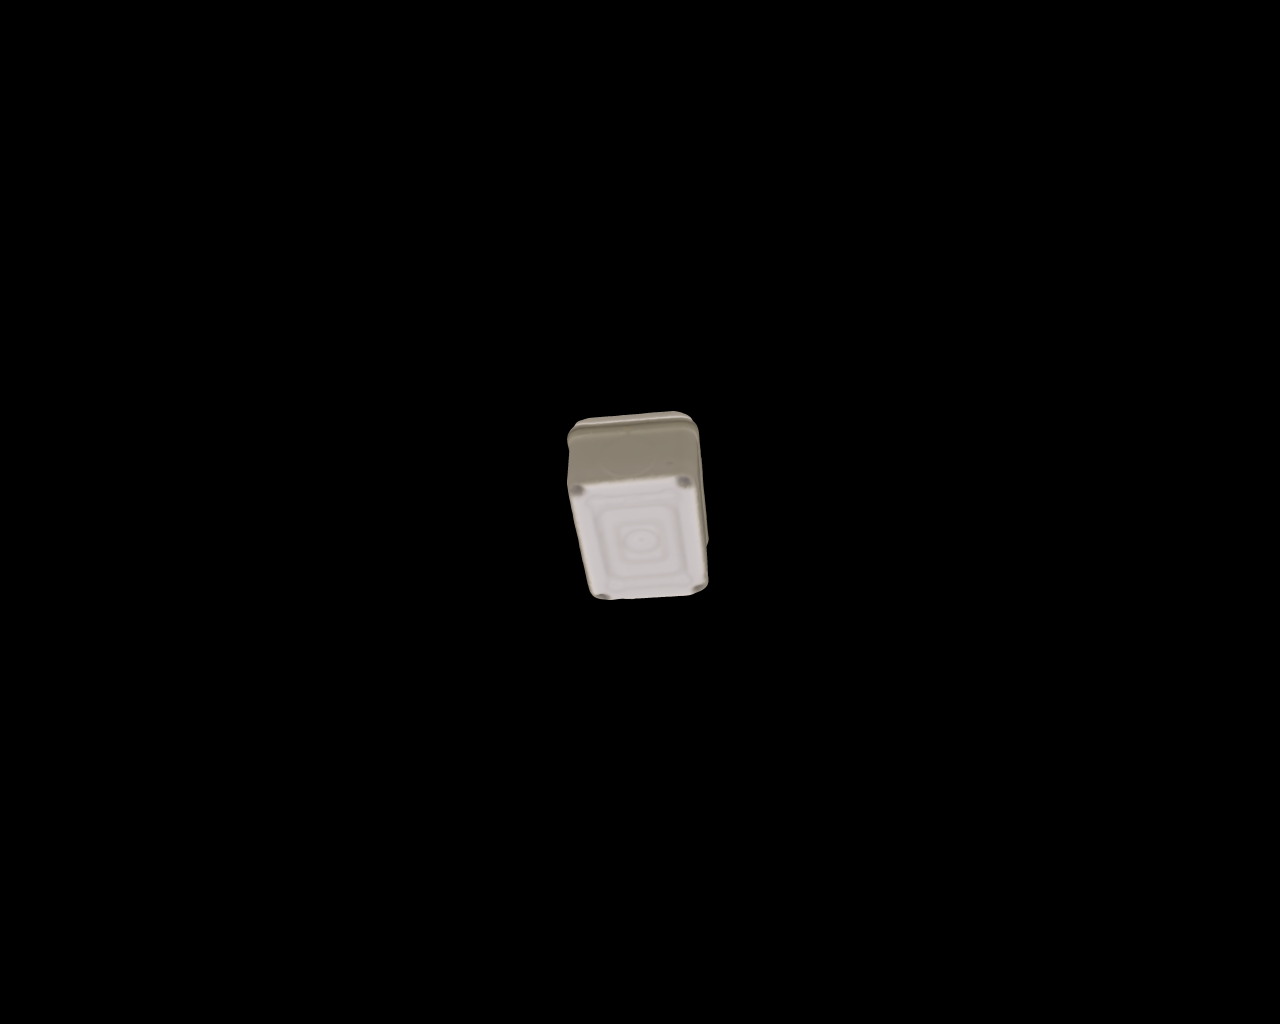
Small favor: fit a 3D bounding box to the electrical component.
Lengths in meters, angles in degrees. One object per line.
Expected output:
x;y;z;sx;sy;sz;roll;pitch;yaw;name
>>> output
0.001;-0.003;0.650;0.078;0.057;0.113;-4;-43;4;electrical component
